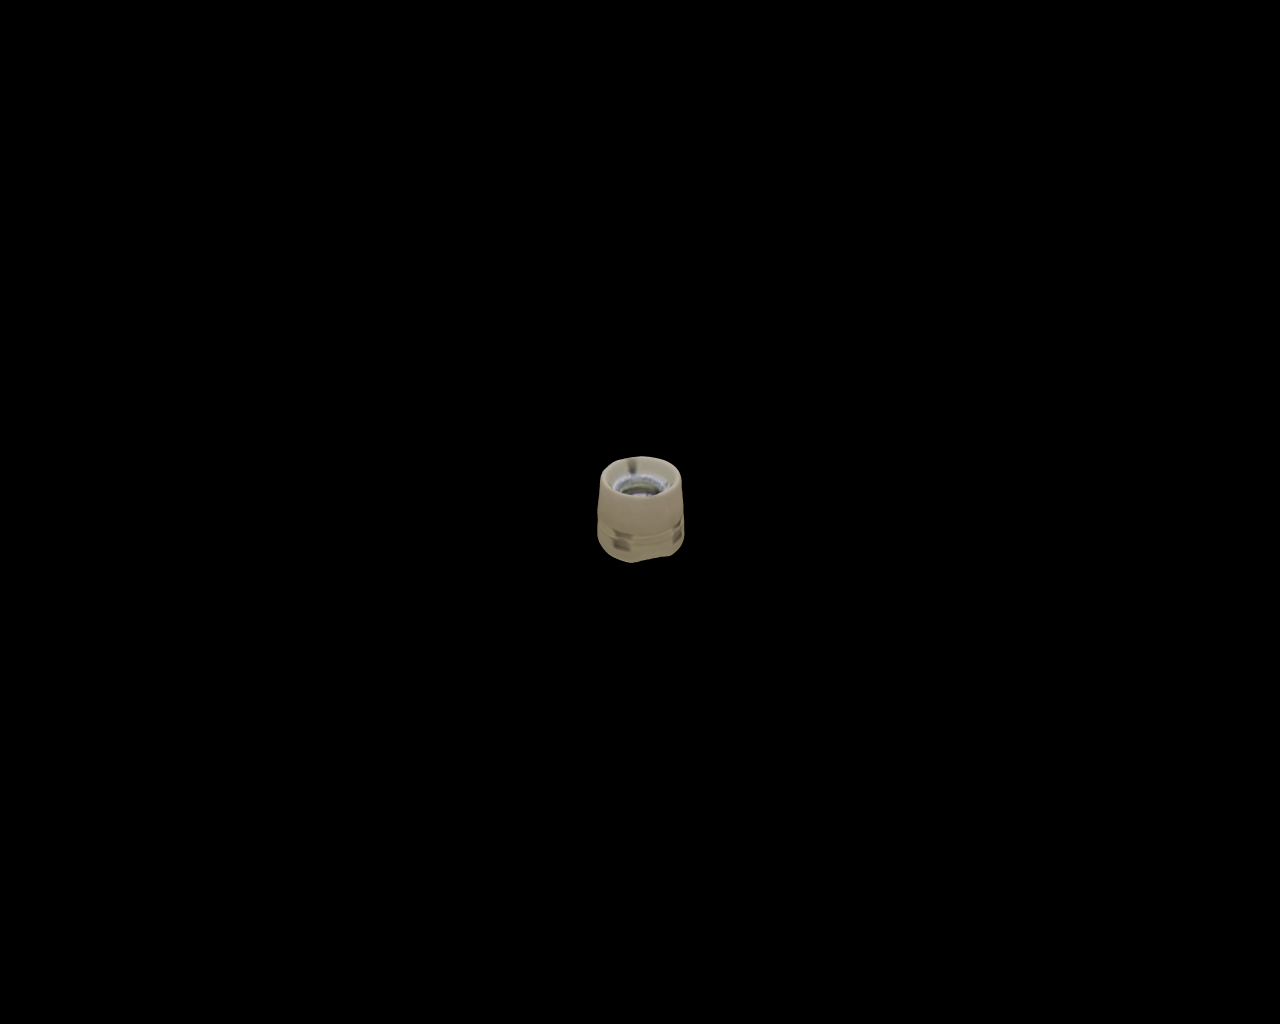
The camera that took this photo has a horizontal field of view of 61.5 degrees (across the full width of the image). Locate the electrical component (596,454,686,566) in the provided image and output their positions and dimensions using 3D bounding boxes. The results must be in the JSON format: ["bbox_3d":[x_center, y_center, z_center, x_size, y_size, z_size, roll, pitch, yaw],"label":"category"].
[{"bbox_3d":[0.001,-0.003,0.650,0.055,0.047,0.055,0,34,0],"label":"electrical component"}]
